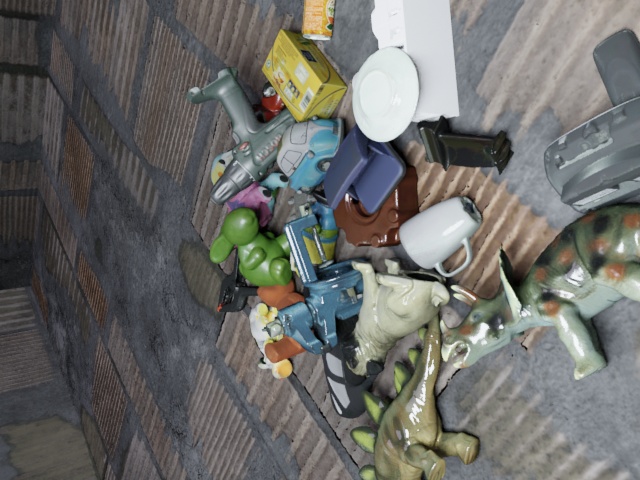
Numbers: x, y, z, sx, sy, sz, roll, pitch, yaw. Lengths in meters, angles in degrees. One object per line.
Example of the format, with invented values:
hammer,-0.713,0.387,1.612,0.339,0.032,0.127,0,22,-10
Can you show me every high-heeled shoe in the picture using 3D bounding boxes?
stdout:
high-heeled shoe,0.020,0.209,1.013,0.249,0.086,0.145,55,133,24

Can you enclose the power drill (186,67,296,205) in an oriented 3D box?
power drill,-0.165,-0.208,1.025,0.207,0.232,0.086,54,176,3

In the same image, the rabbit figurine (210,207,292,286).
rabbit figurine,-0.139,0.000,1.074,0.159,0.121,0.170,-4,133,30

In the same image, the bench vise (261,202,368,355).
bench vise,-0.010,0.060,0.907,0.129,0.224,0.240,-166,57,-77

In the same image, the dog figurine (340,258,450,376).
dog figurine,0.116,0.136,0.830,0.172,0.121,0.190,23,109,61

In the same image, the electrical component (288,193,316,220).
electrical component,-0.031,-0.066,1.084,0.094,0.021,0.063,-5,92,49

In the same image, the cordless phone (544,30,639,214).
cordless phone,0.324,-0.137,0.621,0.146,0.088,0.184,-32,60,48

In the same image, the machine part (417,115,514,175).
machine part,0.203,-0.133,0.767,0.139,0.039,0.084,19,140,41

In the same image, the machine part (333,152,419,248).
machine part,0.089,-0.069,0.914,0.180,0.056,0.179,8,100,50

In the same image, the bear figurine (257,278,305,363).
bear figurine,-0.079,0.134,1.092,0.196,0.132,0.120,52,120,25

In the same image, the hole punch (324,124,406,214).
hole punch,0.055,-0.113,0.844,0.142,0.092,0.116,-59,46,37

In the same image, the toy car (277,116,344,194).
toy car,-0.026,-0.162,0.982,0.161,0.103,0.109,-43,31,48

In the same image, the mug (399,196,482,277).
mug,0.186,-0.007,0.789,0.107,0.081,0.109,-42,60,35

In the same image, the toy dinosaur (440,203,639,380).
toy dinosaur,0.319,0.036,0.615,0.404,0.131,0.192,-47,60,36

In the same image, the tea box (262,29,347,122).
tea box,-0.032,-0.305,1.015,0.098,0.068,0.170,-53,55,38

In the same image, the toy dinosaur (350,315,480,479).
toy dinosaur,0.144,0.312,0.868,0.199,0.105,0.470,29,106,49

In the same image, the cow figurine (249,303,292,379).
cow figurine,-0.114,0.226,1.189,0.098,0.068,0.167,-31,68,54

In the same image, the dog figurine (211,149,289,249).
dog figurine,-0.171,-0.066,1.161,0.191,0.108,0.219,34,129,0

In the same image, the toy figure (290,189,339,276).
toy figure,-0.004,-0.002,1.017,0.089,0.082,0.180,42,123,41

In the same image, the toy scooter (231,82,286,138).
toy scooter,-0.116,-0.231,1.125,0.184,0.075,0.135,-35,71,42
